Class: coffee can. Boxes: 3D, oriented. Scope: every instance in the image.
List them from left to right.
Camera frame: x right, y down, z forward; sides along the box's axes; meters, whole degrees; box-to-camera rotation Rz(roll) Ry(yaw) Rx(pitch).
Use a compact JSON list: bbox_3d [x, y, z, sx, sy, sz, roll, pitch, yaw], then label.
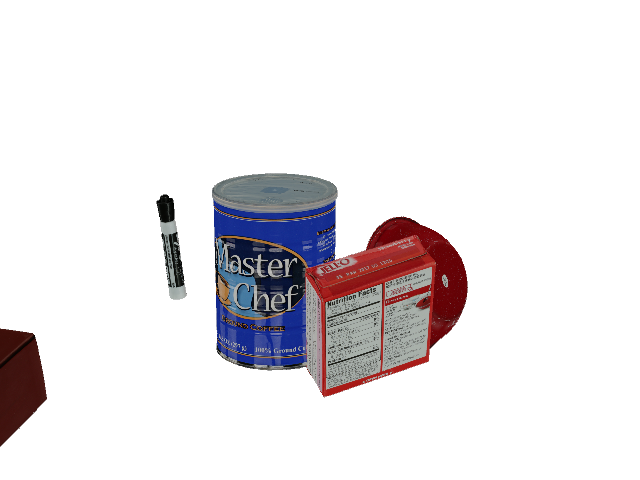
[{"bbox_3d":[-0.038,0.024,0.891,0.103,0.140,0.103,0,17,0],"label":"coffee can"}]

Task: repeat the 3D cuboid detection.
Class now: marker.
[{"bbox_3d":[-0.164,0.007,1.176,0.020,0.121,0.020,-4,22,2],"label":"marker"}]

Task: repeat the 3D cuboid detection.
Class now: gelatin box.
[{"bbox_3d":[0.029,0.045,0.637,0.073,0.089,0.030,-17,44,-17],"label":"gelatin box"}]

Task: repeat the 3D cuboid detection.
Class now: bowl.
[{"bbox_3d":[0.120,0.049,1.217,0.055,0.162,0.161,-10,-7,41],"label":"bowl"}]

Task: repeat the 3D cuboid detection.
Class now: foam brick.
[{"bbox_3d":[-0.220,0.097,0.679,0.053,0.051,0.078,6,29,22],"label":"foam brick"}]
